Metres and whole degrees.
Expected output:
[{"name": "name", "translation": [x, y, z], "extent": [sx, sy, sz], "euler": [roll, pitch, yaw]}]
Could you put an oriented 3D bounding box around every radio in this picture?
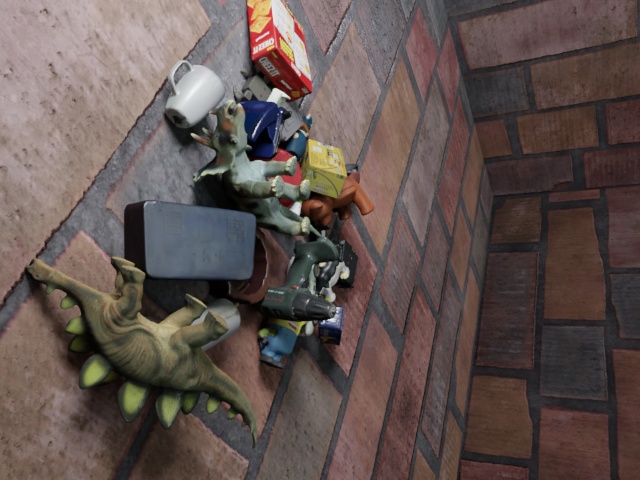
[{"name": "radio", "translation": [-0.222, 0.007, 0.943], "extent": [0.229, 0.073, 0.131], "euler": [5, 83, -44]}]

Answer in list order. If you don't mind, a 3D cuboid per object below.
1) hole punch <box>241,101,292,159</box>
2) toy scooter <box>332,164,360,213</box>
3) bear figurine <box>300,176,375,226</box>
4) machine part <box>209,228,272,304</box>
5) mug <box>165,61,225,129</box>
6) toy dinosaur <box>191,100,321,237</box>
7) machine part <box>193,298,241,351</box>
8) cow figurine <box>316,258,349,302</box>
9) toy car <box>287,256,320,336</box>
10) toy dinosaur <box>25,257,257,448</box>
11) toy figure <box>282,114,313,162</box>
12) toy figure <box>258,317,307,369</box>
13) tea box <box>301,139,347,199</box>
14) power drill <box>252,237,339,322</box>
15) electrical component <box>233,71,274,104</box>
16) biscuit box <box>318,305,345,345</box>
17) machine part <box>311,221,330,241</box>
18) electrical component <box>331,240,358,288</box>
[{"name": "hole punch", "translation": [-0.144, -0.238, 1.115], "extent": [0.092, 0.142, 0.115], "euler": [22, 80, -55]}, {"name": "toy scooter", "translation": [0.059, -0.148, 1.529], "extent": [0.184, 0.075, 0.135], "euler": [-15, 100, -57]}, {"name": "bear figurine", "translation": [0.031, -0.083, 1.381], "extent": [0.196, 0.120, 0.131], "euler": [-42, 110, -43]}, {"name": "machine part", "translation": [-0.169, 0.048, 1.110], "extent": [0.179, 0.056, 0.179], "euler": [13, 75, -60]}, {"name": "mug", "translation": [-0.240, -0.265, 0.988], "extent": [0.107, 0.081, 0.109], "euler": [-64, 146, -28]}, {"name": "toy dinosaur", "translation": [-0.128, -0.093, 1.103], "extent": [0.404, 0.192, 0.131], "euler": [67, 34, -57]}, {"name": "machine part", "translation": [-0.223, 0.166, 0.977], "extent": [0.243, 0.079, 0.079], "euler": [-27, 111, -60]}, {"name": "cow figurine", "translation": [0.002, 0.111, 1.373], "extent": [0.167, 0.068, 0.098], "euler": [-56, 143, -24]}, {"name": "toy car", "translation": [-0.044, 0.133, 1.310], "extent": [0.056, 0.074, 0.201], "euler": [15, 74, -61]}, {"name": "toy dinosaur", "translation": [-0.241, 0.178, 0.830], "extent": [0.471, 0.105, 0.198], "euler": [38, 83, -25]}, {"name": "toy figure", "translation": [-0.055, -0.260, 1.348], "extent": [0.058, 0.064, 0.154], "euler": [27, 50, -15]}, {"name": "toy figure", "translation": [-0.089, 0.197, 1.219], "extent": [0.082, 0.089, 0.180], "euler": [65, 42, -57]}, {"name": "tea box", "translation": [0.007, -0.179, 1.337], "extent": [0.170, 0.098, 0.068], "euler": [-90, -160, -58]}, {"name": "power drill", "translation": [-0.029, 0.091, 1.169], "extent": [0.085, 0.232, 0.207], "euler": [52, 46, -35]}, {"name": "electrical component", "translation": [-0.148, -0.332, 1.190], "extent": [0.078, 0.045, 0.102], "euler": [45, 50, -40]}, {"name": "biscuit box", "translation": [0.028, 0.217, 1.364], "extent": [0.202, 0.059, 0.063], "euler": [87, 11, -69]}, {"name": "machine part", "translation": [-0.003, -0.004, 1.439], "extent": [0.084, 0.039, 0.139], "euler": [24, 65, -64]}, {"name": "electrical component", "translation": [0.055, 0.065, 1.517], "extent": [0.134, 0.058, 0.115], "euler": [39, 51, -54]}]
